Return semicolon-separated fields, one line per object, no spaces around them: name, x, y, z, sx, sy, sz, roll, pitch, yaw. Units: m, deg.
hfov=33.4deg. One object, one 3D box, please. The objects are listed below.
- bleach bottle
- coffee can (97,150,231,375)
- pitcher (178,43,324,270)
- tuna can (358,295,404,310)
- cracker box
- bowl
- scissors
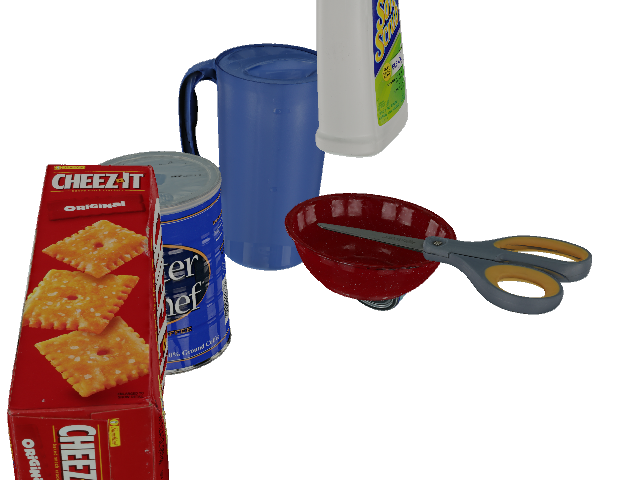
bleach bottle;0.030;-0.205;0.922;0.068;0.251;0.102;10;34;25
coffee can;-0.122;0.016;0.810;0.103;0.140;0.103;-1;28;0
pitcher;-0.067;-0.094;1.211;0.144;0.243;0.149;-22;38;-40
tuna can;0.061;0.039;1.222;0.086;0.086;0.033;0;39;47
cracker box;-0.118;0.079;0.584;0.072;0.164;0.214;-1;34;-7
bowl;0.045;0.012;1.006;0.162;0.055;0.162;4;25;-2
scissors;0.088;0.016;0.752;0.202;0.016;0.096;4;30;11
